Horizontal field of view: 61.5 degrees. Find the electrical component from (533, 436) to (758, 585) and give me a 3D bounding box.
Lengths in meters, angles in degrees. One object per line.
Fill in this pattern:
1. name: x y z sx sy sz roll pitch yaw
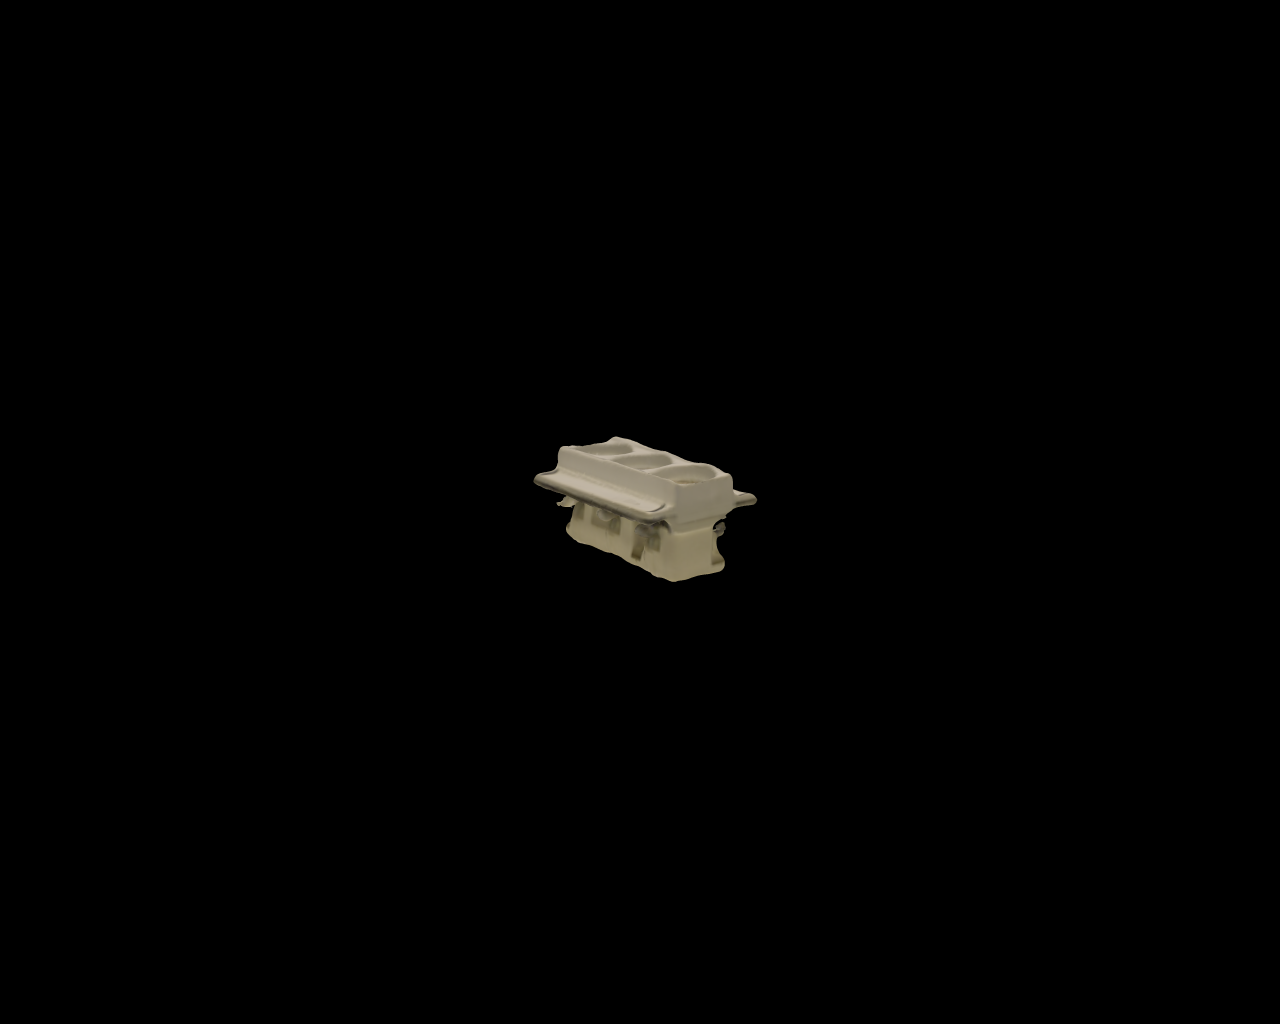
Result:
1. electrical component: 0.001 -0.003 0.650 0.079 0.063 0.121 -11 19 -34
